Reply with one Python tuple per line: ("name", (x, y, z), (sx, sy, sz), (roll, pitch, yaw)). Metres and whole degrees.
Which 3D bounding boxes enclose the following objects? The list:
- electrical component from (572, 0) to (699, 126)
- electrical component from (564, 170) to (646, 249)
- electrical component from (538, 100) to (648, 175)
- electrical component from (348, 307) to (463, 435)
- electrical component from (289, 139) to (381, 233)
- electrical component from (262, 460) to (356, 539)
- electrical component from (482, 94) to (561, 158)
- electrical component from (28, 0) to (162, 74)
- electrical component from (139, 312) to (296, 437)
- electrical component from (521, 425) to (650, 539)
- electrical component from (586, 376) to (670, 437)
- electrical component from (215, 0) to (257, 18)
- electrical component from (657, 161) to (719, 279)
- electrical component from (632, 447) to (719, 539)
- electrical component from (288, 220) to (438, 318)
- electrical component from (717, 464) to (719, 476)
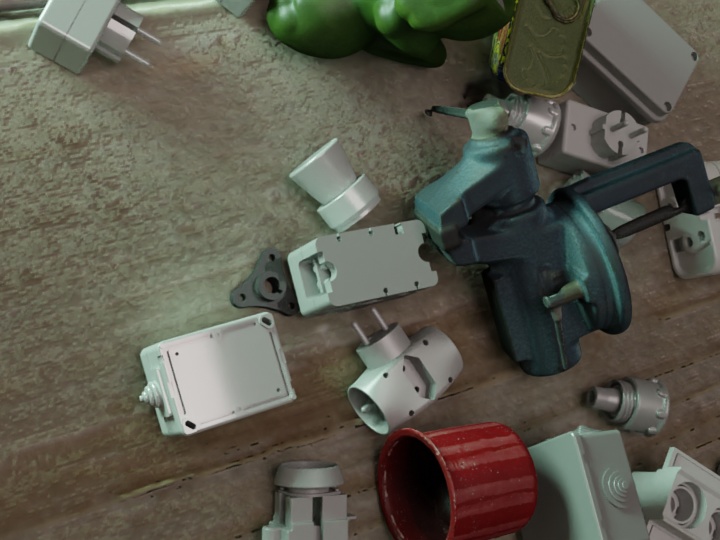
("electrical component", (0.220, -0.181, 0.909), (0.113, 0.057, 0.078), (38, 67, -14))
("electrical component", (0.196, -0.052, 0.884), (0.065, 0.044, 0.044), (33, 69, -11))
("electrical component", (0.202, -0.107, 0.877), (0.083, 0.076, 0.047), (14, 74, -22))
("electrical component", (0.023, 0.065, 0.780), (0.077, 0.043, 0.079), (-37, 97, -26))
("electrical component", (-0.017, -0.061, 0.783), (0.045, 0.045, 0.055), (-43, 100, -25))
("electrical component", (-0.035, 0.161, 0.735), (0.066, 0.048, 0.055), (2, 88, -25))
("electrical component", (0.126, -0.121, 0.863), (0.062, 0.048, 0.048), (21, 72, -13))
("electrical component", (-0.172, -0.165, 0.728), (0.077, 0.047, 0.065), (29, 70, -18))
("electrical component", (-0.102, 0.072, 0.710), (0.096, 0.061, 0.061), (-15, 87, -27))
("electrical component", (0.160, 0.169, 0.793), (0.048, 0.100, 0.099), (-2, 70, -30))
("electrical component", (0.213, 0.106, 0.862), (0.062, 0.048, 0.048), (11, 76, -16))
("electrical component", (-0.090, -0.243, 0.780), (0.076, 0.047, 0.083), (35, 68, -16))
("electrical component", (0.302, -0.044, 0.924), (0.059, 0.054, 0.095), (-8, 84, -26))
("electrical component", (0.273, 0.205, 0.860), (0.121, 0.063, 0.078), (33, 69, -17))
("electrical component", (0.000, 0.000, 0.771), (0.089, 0.056, 0.050), (-11, 83, -30))
("electrical component", (0.336, 0.177, 0.908), (0.065, 0.044, 0.044), (6, 78, -19))
